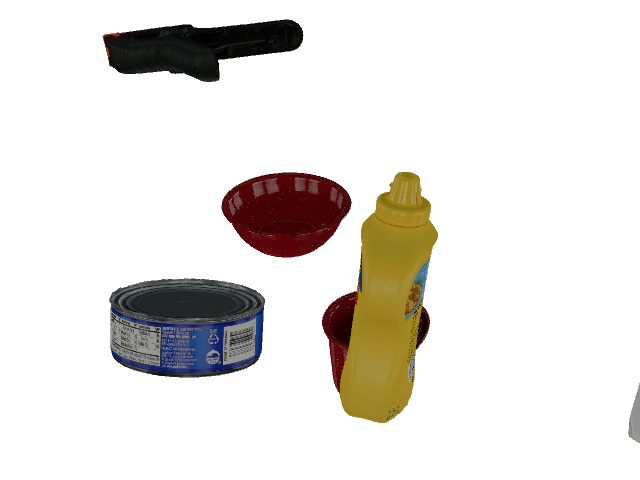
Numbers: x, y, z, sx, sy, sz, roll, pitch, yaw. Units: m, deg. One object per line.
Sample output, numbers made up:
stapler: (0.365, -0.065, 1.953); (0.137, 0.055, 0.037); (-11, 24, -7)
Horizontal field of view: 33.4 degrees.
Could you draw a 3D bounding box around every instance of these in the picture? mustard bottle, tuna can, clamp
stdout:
mustard bottle: (0.055, 0.038, 0.826); (0.058, 0.192, 0.096); (13, 26, 12)
tuna can: (-0.074, 0.048, 0.595); (0.086, 0.034, 0.086); (2, 12, -1)
clamp: (-0.101, -0.156, 0.861); (0.172, 0.039, 0.120); (15, 25, 41)

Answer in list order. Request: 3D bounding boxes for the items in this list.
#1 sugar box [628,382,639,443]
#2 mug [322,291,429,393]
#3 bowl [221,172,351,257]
sugar box: (0.313, 0.144, 0.769); (0.048, 0.093, 0.176); (-21, 37, -40)
mug: (0.060, 0.103, 1.057); (0.117, 0.081, 0.093); (-27, 42, -27)
bowl: (-0.042, -0.025, 1.337); (0.162, 0.055, 0.162); (-1, 31, 0)
